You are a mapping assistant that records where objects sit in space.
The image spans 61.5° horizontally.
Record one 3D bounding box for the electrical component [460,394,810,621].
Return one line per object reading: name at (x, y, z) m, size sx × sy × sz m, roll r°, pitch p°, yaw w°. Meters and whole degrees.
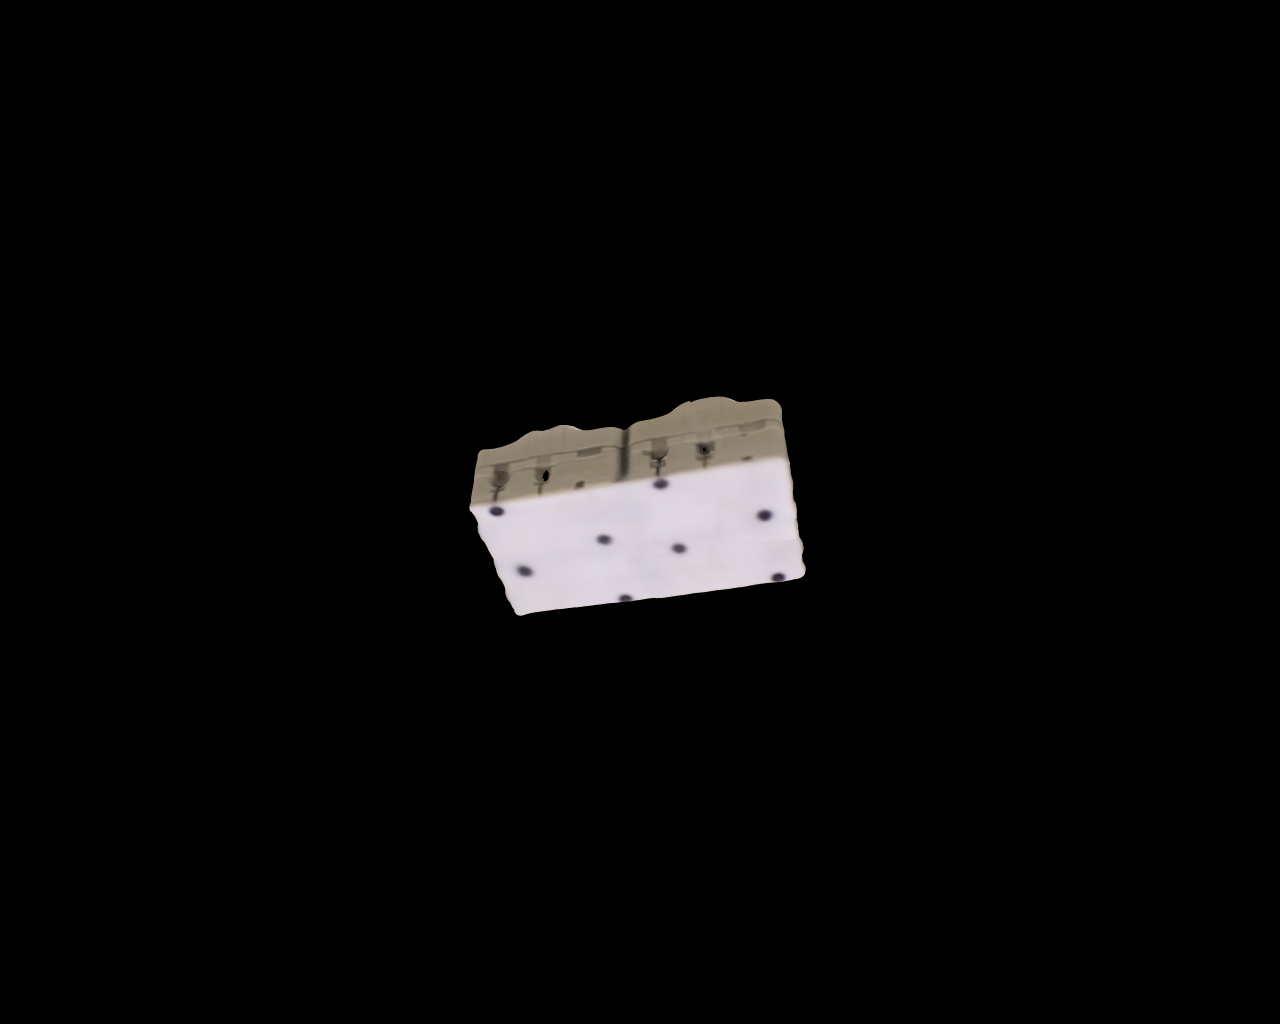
electrical component at (0.001, -0.003, 0.650) m, size 0.186 × 0.060 × 0.105 m, roll -9°, pitch -46°, yaw 9°
